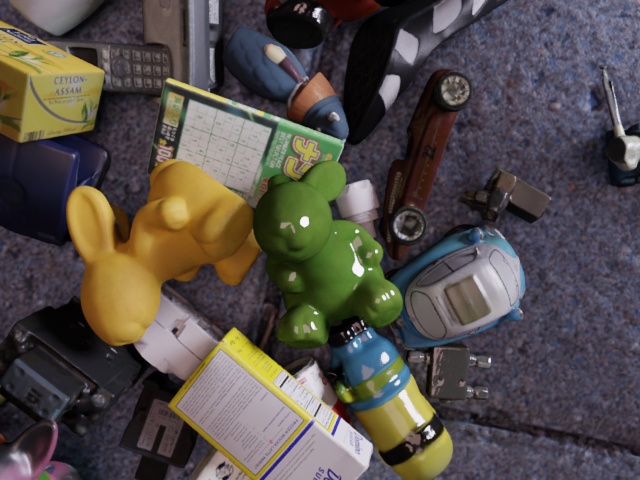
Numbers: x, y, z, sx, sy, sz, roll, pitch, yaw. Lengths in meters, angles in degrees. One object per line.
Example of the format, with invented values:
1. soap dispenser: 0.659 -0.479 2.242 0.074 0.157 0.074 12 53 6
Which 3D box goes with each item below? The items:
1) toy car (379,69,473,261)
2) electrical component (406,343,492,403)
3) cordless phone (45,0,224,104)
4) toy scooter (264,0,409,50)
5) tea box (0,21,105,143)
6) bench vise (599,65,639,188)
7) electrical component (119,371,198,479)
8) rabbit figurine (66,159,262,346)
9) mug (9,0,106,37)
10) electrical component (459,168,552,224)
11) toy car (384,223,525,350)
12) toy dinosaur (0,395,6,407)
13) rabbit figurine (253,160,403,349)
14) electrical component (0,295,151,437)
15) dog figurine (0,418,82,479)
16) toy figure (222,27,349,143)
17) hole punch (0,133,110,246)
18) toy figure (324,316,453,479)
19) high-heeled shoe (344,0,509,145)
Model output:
1. toy car: 0.101 -0.078 0.553 0.053 0.089 0.202 20 91 -3
2. electrical component: 0.140 0.146 0.589 0.094 0.021 0.063 6 91 -3
3. cordless phone: -0.193 -0.212 0.538 0.184 0.089 0.146 5 110 6
4. toy scooter: 0.023 -0.273 0.531 0.184 0.075 0.135 -6 70 39
5. tea box: -0.308 -0.161 0.510 0.170 0.098 0.068 26 115 8
6. bench vise: 0.403 -0.103 0.499 0.224 0.241 0.128 6 86 -18
7. electrical component: -0.168 0.206 0.566 0.075 0.048 0.119 23 88 -2
8. rabbit figurine: -0.158 0.010 0.496 0.162 0.122 0.173 36 79 4
9. mug: -0.269 -0.271 0.542 0.109 0.081 0.107 41 97 -1
10. electrical component: 0.190 -0.040 0.554 0.078 0.102 0.045 34 94 8
11. toy car: 0.141 0.050 0.549 0.162 0.103 0.109 -25 90 -4
12. toy dinosaur: -0.419 0.173 0.533 0.199 0.105 0.470 5 100 -10
13. rabbit figurine: -0.001 -0.001 0.493 0.121 0.170 0.159 -13 56 13
14. electrical component: -0.237 0.119 0.517 0.115 0.134 0.058 36 101 -3
15. dog figurine: -0.266 0.220 0.472 0.109 0.191 0.219 21 109 8
16. toy figure: -0.029 -0.158 0.558 0.154 0.064 0.058 36 92 -4
17. hole punch: -0.291 -0.060 0.540 0.142 0.092 0.115 21 93 -5
18. toy figure: 0.066 0.163 0.553 0.082 0.089 0.180 -29 94 4
19. high-heeled shoe: 0.121 -0.206 0.575 0.145 0.086 0.248 13 108 -30
